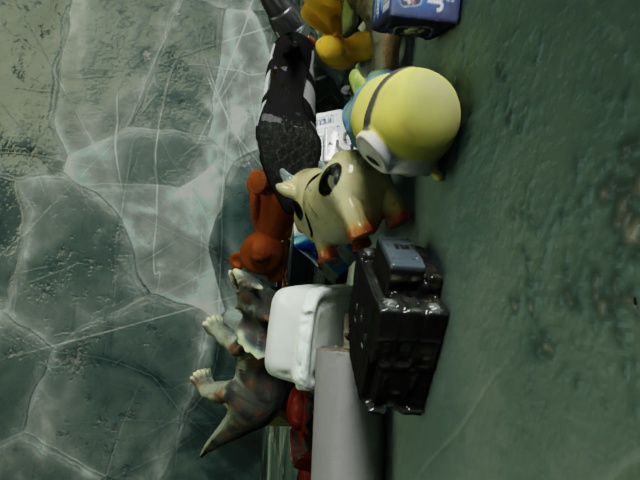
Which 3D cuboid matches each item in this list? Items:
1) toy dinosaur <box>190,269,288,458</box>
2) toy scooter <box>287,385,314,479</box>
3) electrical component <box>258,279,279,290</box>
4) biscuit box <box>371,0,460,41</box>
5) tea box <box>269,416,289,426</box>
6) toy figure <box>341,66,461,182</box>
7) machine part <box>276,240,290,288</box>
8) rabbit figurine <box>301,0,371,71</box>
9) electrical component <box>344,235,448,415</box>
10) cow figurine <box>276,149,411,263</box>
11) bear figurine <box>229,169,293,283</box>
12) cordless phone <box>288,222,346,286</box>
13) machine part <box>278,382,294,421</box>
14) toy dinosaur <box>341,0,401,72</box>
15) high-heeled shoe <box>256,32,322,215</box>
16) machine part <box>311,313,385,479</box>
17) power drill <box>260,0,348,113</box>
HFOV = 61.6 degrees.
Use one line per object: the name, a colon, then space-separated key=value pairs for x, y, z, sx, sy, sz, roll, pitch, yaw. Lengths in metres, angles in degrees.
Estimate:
toy dinosaur: x=-0.112 y=0.227 z=0.896 sx=0.192 sy=0.131 sz=0.404 roll=23 pitch=111 yaw=42
toy scooter: x=-0.010 y=0.293 z=0.806 sx=0.135 sy=0.075 sz=0.184 roll=110 pitch=159 yaw=-65
electrical component: x=-0.106 y=0.118 z=1.061 sx=0.102 sy=0.045 sz=0.078 roll=154 pitch=122 yaw=-80
biscuit box: x=0.087 y=-0.276 z=0.448 sx=0.059 sy=0.063 sz=0.202 roll=-137 pitch=51 yaw=-79
tea box: x=-0.065 y=0.293 z=1.110 sx=0.170 sy=0.098 sz=0.068 roll=-93 pitch=11 yaw=-49
toy figure: x=0.064 y=-0.113 z=0.477 sx=0.180 sy=0.082 sz=0.089 roll=-98 pitch=13 yaw=-66
machine part: x=-0.043 y=0.097 z=1.097 sx=0.201 sy=0.087 sz=0.201 roll=-102 pitch=19 yaw=-63
rabbit figurine: x=0.034 y=-0.315 z=0.769 sx=0.173 sy=0.122 sz=0.162 roll=81 pitch=176 yaw=-55
electrical component: x=0.063 y=0.067 z=0.475 sx=0.115 sy=0.058 sz=0.134 roll=-109 pitch=24 yaw=-65
cow figurine: x=0.013 y=-0.044 z=0.597 sx=0.195 sy=0.085 sz=0.127 roll=144 pitch=110 yaw=-68
bear figurine: x=-0.091 y=-0.018 z=0.940 sx=0.132 sy=0.120 sz=0.195 roll=-59 pitch=-6 yaw=-83
cordless phone: x=-0.002 y=-0.003 z=0.890 sx=0.184 sy=0.089 sz=0.146 roll=-90 pitch=6 yaw=-71
machine part: x=-0.061 y=0.242 z=0.985 sx=0.180 sy=0.056 sz=0.179 roll=22 pitch=120 yaw=45
toy dinosaur: x=0.057 y=-0.316 z=0.574 sx=0.198 sy=0.105 sz=0.471 roll=112 pitch=157 yaw=-88
high-heeled shoe: x=-0.043 y=-0.163 z=0.743 sx=0.145 sy=0.086 sz=0.248 roll=-125 pitch=40 yaw=-81
machine part: x=0.030 y=0.199 z=0.566 sx=0.079 sy=0.079 sz=0.243 roll=136 pitch=136 yaw=-78
power drill: x=-0.026 y=-0.295 z=0.892 sx=0.231 sy=0.086 sz=0.207 roll=45 pitch=-162 yaw=-51
